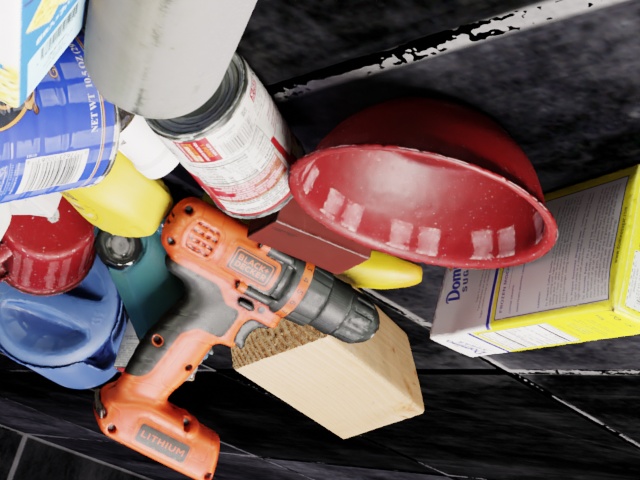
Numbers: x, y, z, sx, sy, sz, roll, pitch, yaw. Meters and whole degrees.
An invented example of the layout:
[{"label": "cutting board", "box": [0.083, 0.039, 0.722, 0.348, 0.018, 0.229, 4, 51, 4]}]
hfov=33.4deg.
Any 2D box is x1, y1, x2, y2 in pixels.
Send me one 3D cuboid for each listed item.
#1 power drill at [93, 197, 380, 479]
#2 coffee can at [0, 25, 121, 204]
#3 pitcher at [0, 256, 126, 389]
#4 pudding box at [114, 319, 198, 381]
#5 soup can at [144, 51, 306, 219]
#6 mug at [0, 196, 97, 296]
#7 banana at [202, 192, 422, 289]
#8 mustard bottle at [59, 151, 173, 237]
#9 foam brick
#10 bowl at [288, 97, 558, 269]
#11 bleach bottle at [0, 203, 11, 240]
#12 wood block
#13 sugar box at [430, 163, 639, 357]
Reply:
[{"label": "power drill", "box": [-0.068, 0.084, 0.802, 0.184, 0.187, 0.057, 30, -178, -17]}, {"label": "coffee can", "box": [-0.197, -0.067, 0.589, 0.140, 0.103, 0.103, -16, -174, -42]}, {"label": "pitcher", "box": [-0.275, 0.082, 1.141, 0.145, 0.149, 0.243, 2, 164, -5]}, {"label": "pudding box", "box": [-0.144, 0.077, 1.021, 0.090, 0.113, 0.039, -5, 154, 45]}, {"label": "soup can", "box": [-0.056, -0.065, 0.643, 0.069, 0.068, 0.102, 7, 158, 23]}, {"label": "mug", "box": [-0.239, -0.002, 0.892, 0.093, 0.117, 0.082, 50, 154, 5]}, {"label": "banana", "box": [-0.017, 0.003, 0.839, 0.197, 0.037, 0.070, 23, 159, -19]}, {"label": "mustard bottle", "box": [-0.186, -0.070, 0.734, 0.096, 0.058, 0.191, 27, 168, 36]}, {"label": "foam brick", "box": [-0.003, -0.017, 0.756, 0.078, 0.051, 0.053, 23, 157, -21]}, {"label": "bowl", "box": [0.065, -0.039, 0.637, 0.162, 0.055, 0.162, 14, 160, 5]}, {"label": "bleach bottle", "box": [-0.347, -0.063, 0.756, 0.251, 0.068, 0.103, 26, 159, 5]}, {"label": "wood block", "box": [0.007, 0.098, 0.959, 0.091, 0.090, 0.205, -23, 146, 18]}, {"label": "sugar box", "box": [0.145, 0.019, 0.678, 0.048, 0.093, 0.177, 24, 159, -22]}]
